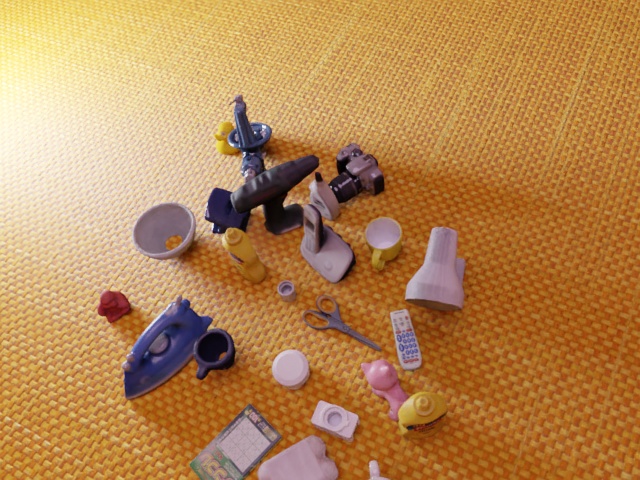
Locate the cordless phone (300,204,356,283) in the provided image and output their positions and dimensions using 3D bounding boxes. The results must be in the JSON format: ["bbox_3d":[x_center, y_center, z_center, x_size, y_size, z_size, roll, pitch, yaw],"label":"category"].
[{"bbox_3d":[0.012,0.005,1.343,0.094,0.185,0.147,-43,63,-16],"label":"cordless phone"}]

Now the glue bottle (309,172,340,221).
[{"bbox_3d":[0.005,-0.116,1.421,0.078,0.173,0.037,27,68,22],"label":"glue bottle"}]

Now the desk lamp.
[{"bbox_3d":[0.257,0.080,1.245,0.117,0.214,0.203,8,62,13],"label":"desk lamp"}]

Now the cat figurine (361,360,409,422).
[{"bbox_3d":[0.143,0.302,1.189,0.067,0.118,0.127,-35,61,-11],"label":"cat figurine"}]

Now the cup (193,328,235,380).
[{"bbox_3d":[-0.232,0.268,1.280,0.091,0.095,0.118,17,64,18],"label":"cup"}]

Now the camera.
[{"bbox_3d":[0.078,-0.169,1.483,0.137,0.101,0.143,-34,61,-11],"label":"camera"}]

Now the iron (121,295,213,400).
[{"bbox_3d":[-0.369,0.239,1.291,0.118,0.142,0.259,31,69,24],"label":"iron"}]

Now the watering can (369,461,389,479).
[{"bbox_3d":[0.113,0.494,1.038,0.101,0.194,0.172,-29,60,-8],"label":"watering can"}]

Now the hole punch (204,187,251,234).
[{"bbox_3d":[-0.236,-0.076,1.483,0.101,0.091,0.108,4,61,11],"label":"hole punch"}]

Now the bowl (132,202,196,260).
[{"bbox_3d":[-0.392,-0.011,1.479,0.167,0.075,0.167,-4,60,7],"label":"bowl"}]

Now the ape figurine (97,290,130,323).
[{"bbox_3d":[-0.506,0.152,1.391,0.077,0.092,0.076,4,61,11],"label":"ape figurine"}]

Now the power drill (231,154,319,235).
[{"bbox_3d":[-0.096,-0.106,1.410,0.229,0.209,0.075,-22,59,-4],"label":"power drill"}]

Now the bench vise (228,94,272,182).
[{"bbox_3d":[-0.178,-0.261,1.507,0.121,0.220,0.207,-22,59,-4],"label":"bench vise"}]

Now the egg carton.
[{"bbox_3d":[-0.044,0.470,1.149,0.150,0.069,0.107,-29,60,-8],"label":"egg carton"}]

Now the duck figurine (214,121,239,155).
[{"bbox_3d":[-0.254,-0.301,1.619,0.104,0.086,0.077,-33,60,-10],"label":"duck figurine"}]
